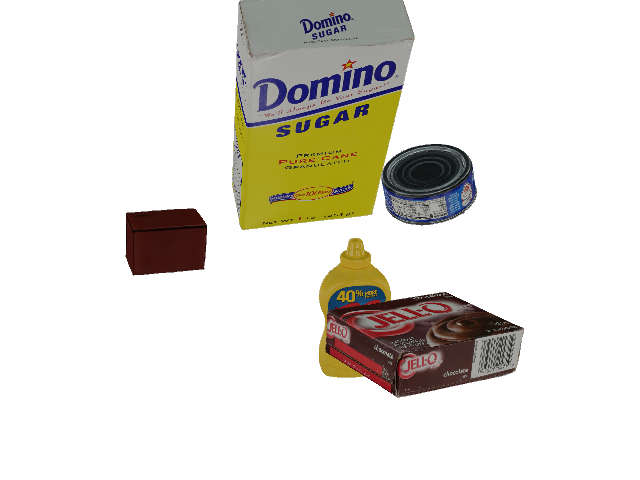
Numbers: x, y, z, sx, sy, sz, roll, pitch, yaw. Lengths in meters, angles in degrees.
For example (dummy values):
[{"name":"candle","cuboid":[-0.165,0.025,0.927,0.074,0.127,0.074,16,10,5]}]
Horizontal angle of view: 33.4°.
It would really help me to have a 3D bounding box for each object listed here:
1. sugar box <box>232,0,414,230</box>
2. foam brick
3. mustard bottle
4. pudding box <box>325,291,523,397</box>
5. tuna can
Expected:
[{"name":"sugar box","cuboid":[-0.004,-0.073,0.644,0.093,0.048,0.176,-8,-28,-10]},{"name":"foam brick","cuboid":[-0.163,0.000,1.121,0.078,0.051,0.053,-4,23,-17]},{"name":"mustard bottle","cuboid":[0.046,0.088,1.436,0.096,0.192,0.058,-3,21,-8]},{"name":"pudding box","cuboid":[0.073,0.072,0.763,0.113,0.039,0.090,-4,18,-33]},{"name":"tuna can","cuboid":[0.100,-0.053,0.986,0.086,0.034,0.086,-10,37,7]}]
